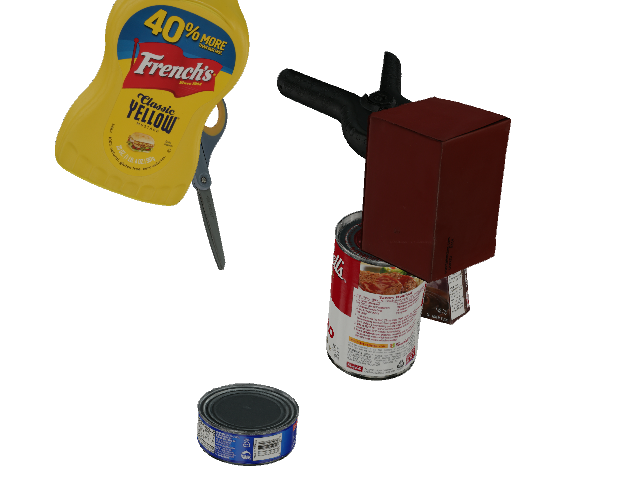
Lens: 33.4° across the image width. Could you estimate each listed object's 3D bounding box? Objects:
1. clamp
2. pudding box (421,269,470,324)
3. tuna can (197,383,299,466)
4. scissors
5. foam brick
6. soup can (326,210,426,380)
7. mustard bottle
[{"bbox_3d":[0.036,-0.110,0.916,0.120,0.039,0.171,-12,40,-12],"label":"clamp"},{"bbox_3d":[0.098,0.030,1.104,0.114,0.090,0.039,11,28,41],"label":"pudding box"},{"bbox_3d":[-0.062,0.155,0.904,0.086,0.034,0.086,4,19,-2],"label":"tuna can"},{"bbox_3d":[-0.116,-0.078,1.139,0.096,0.202,0.016,-33,13,-34],"label":"scissors"},{"bbox_3d":[0.057,-0.027,0.541,0.052,0.078,0.051,-19,33,-38],"label":"foam brick"},{"bbox_3d":[0.040,0.038,0.746,0.068,0.102,0.068,3,33,-2],"label":"soup can"},{"bbox_3d":[-0.102,-0.122,0.723,0.096,0.192,0.058,21,20,-21],"label":"mustard bottle"}]
